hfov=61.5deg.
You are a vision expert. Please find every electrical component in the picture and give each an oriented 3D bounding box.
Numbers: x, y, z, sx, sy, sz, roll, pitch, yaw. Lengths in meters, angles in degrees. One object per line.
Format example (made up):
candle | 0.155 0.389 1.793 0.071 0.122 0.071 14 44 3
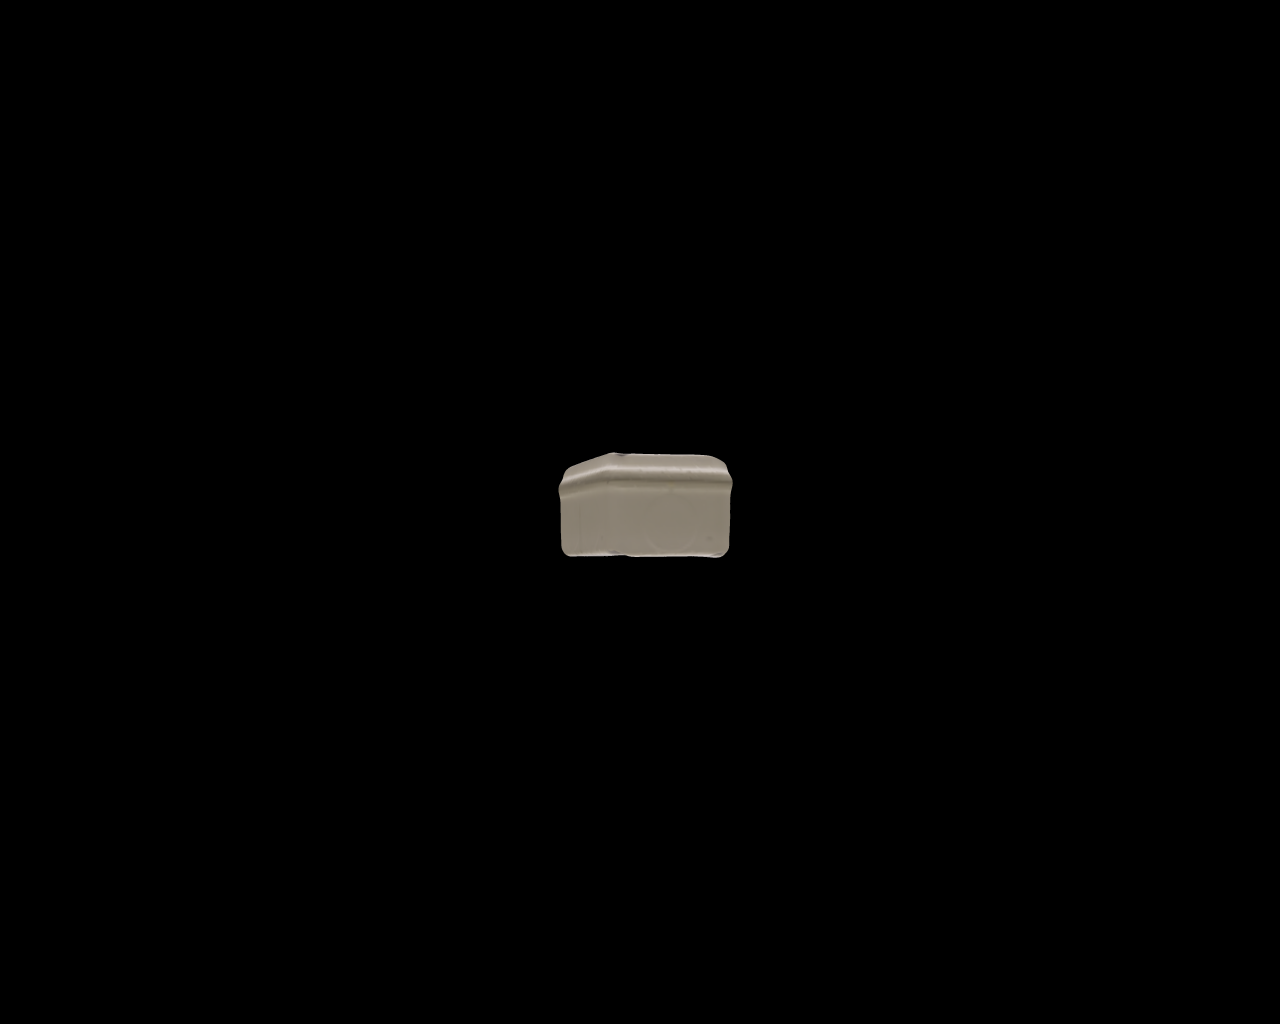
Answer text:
electrical component | 0.001 -0.003 0.650 0.078 0.057 0.113 1 -2 -19
